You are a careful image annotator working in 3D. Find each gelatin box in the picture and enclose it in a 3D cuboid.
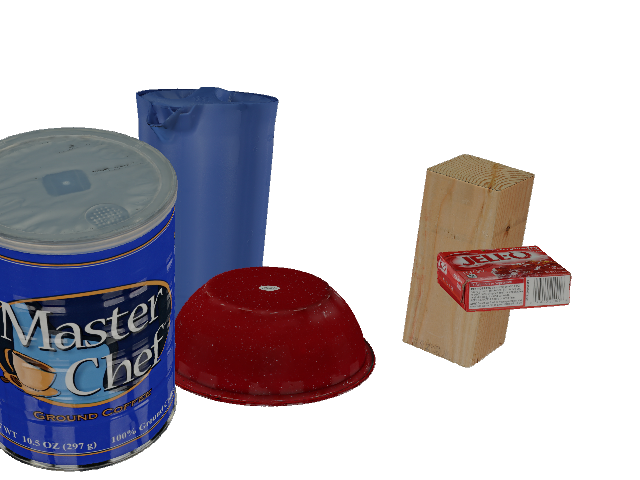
[{"bbox_3d":[0.145,0.029,0.855,0.089,0.030,0.073,-3,17,-10],"label":"gelatin box"}]

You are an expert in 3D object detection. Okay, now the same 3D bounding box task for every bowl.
[{"bbox_3d":[-0.039,0.060,0.775,0.162,0.055,0.162,2,18,-1],"label":"bowl"}]

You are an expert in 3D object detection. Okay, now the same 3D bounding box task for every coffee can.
[{"bbox_3d":[-0.123,0.029,0.533,0.103,0.140,0.103,3,34,-3],"label":"coffee can"}]

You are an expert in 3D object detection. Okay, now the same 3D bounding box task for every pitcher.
[{"bbox_3d":[-0.106,-0.027,1.034,0.149,0.243,0.145,-2,14,-18],"label":"pitcher"}]

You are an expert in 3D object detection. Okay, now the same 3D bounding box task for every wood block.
[{"bbox_3d":[0.162,0.021,1.177,0.090,0.206,0.090,20,26,31],"label":"wood block"}]
